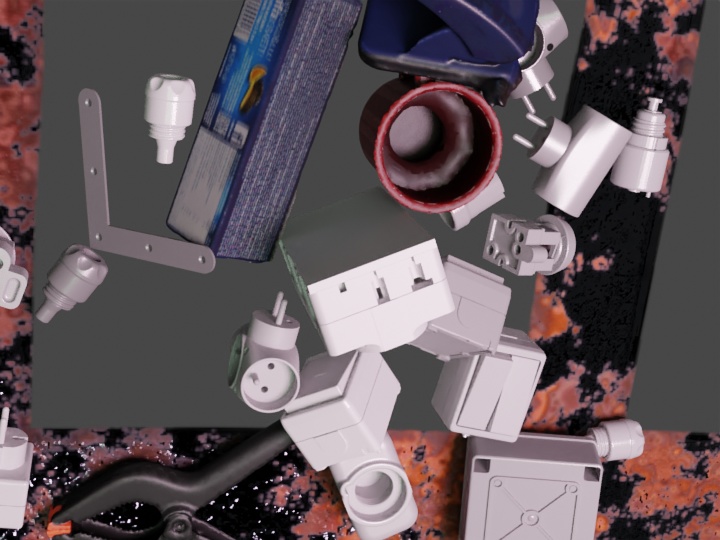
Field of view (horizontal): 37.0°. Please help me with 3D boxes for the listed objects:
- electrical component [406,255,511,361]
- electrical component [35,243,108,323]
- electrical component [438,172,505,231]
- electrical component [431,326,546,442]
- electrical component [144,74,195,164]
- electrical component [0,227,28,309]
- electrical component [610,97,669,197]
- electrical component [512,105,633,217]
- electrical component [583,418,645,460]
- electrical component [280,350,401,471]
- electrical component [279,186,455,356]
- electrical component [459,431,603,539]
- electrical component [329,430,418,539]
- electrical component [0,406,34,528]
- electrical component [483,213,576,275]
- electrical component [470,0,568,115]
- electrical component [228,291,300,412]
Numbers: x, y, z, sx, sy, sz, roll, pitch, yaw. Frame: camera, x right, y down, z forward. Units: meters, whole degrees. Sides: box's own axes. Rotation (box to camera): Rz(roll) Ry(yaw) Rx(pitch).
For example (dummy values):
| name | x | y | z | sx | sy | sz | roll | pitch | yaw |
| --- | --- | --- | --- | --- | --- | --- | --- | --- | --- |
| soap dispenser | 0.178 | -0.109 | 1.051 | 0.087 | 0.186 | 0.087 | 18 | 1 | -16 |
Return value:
| name | x | y | z | sx | sy | sz | roll | pitch | yaw |
| --- | --- | --- | --- | --- | --- | --- | --- | --- | --- |
| electrical component | 0.064 | 0.030 | 0.830 | 0.062 | 0.096 | 0.061 | 22 | 74 | -19 |
| electrical component | -0.213 | 0.012 | 0.782 | 0.035 | 0.035 | 0.061 | 37 | 99 | -21 |
| electrical component | 0.083 | -0.058 | 0.827 | 0.046 | 0.040 | 0.040 | -30 | 112 | -8 |
| electrical component | 0.102 | 0.096 | 0.871 | 0.062 | 0.061 | 0.096 | 13 | 105 | -17 |
| electrical component | -0.136 | -0.106 | 0.761 | 0.035 | 0.035 | 0.061 | 4 | 109 | -15 |
| electrical component | -0.272 | -0.005 | 0.750 | 0.078 | 0.057 | 0.058 | 20 | 102 | -19 |
| electrical component | 0.223 | -0.097 | 0.846 | 0.040 | 0.040 | 0.078 | 5 | 107 | -15 |
| electrical component | 0.156 | -0.093 | 0.830 | 0.079 | 0.043 | 0.077 | 28 | 104 | -11 |
| electrical component | 0.212 | 0.148 | 0.928 | 0.061 | 0.035 | 0.035 | -5 | 109 | -9 |
| electrical component | -0.014 | 0.096 | 0.829 | 0.062 | 0.096 | 0.061 | -21 | 115 | 26 |
| electrical component | 0.000 | 0.000 | 0.766 | 0.089 | 0.150 | 0.061 | -20 | 111 | -6 |
| electrical component | 0.141 | 0.194 | 0.902 | 0.109 | 0.056 | 0.108 | 4 | 108 | 2 |
| electrical component | 0.008 | 0.168 | 0.873 | 0.054 | 0.059 | 0.095 | -22 | 112 | -5 |
| electrical component | -0.267 | 0.140 | 0.794 | 0.047 | 0.065 | 0.076 | 8 | 106 | -16 |
| electrical component | 0.134 | -0.020 | 0.842 | 0.055 | 0.066 | 0.048 | 0 | 109 | -34 |
| electrical component | 0.119 | -0.154 | 0.799 | 0.077 | 0.044 | 0.079 | -34 | 109 | -1 |
| electrical component | -0.068 | 0.055 | 0.807 | 0.044 | 0.077 | 0.079 | 12 | 104 | -16 |
